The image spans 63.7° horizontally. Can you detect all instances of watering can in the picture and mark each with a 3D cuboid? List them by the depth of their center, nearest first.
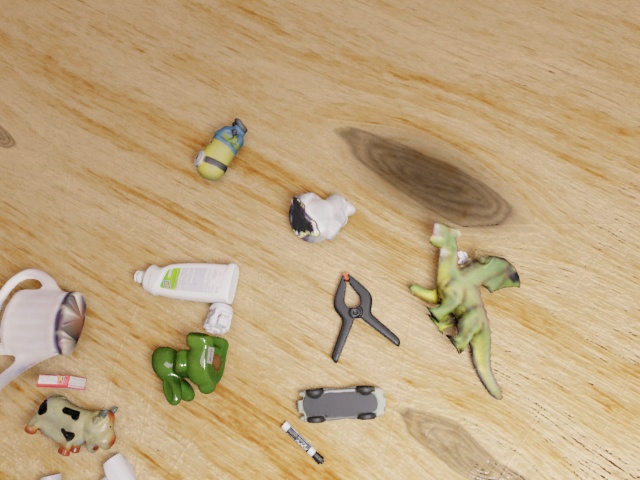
[{"bbox_3d":[-0.684,0.238,1.219,0.224,0.102,0.353,1,70,2],"label":"watering can"}]

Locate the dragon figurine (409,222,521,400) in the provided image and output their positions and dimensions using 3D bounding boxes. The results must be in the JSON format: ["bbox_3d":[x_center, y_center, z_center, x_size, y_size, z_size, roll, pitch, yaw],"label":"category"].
[{"bbox_3d":[0.369,0.139,1.201,0.243,0.122,0.410,-38,91,-5],"label":"dragon figurine"}]

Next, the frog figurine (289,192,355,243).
[{"bbox_3d":[0.004,-0.066,1.316,0.161,0.120,0.139,-21,58,-42],"label":"frog figurine"}]
